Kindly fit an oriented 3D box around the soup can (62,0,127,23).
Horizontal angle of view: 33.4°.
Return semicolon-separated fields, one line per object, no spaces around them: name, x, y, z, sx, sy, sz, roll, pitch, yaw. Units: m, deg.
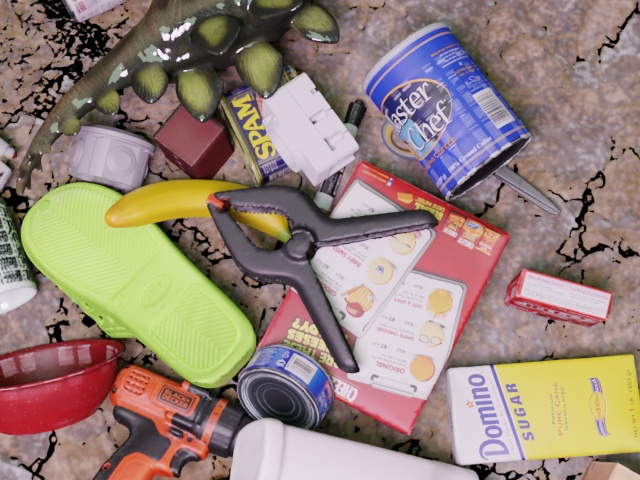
soup can;-0.221;-0.275;1.099;0.102;0.068;0.068;-26;79;-4

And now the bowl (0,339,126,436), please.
bowl;-0.254;0.138;0.979;0.162;0.162;0.055;-9;98;-1

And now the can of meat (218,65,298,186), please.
can of meat;-0.046;-0.115;1.069;0.084;0.057;0.102;-25;80;-7

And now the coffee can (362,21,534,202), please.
coffee can;0.122;-0.123;1.025;0.102;0.103;0.140;-35;80;-6

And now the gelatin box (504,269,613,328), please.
gelatin box;0.226;0.057;1.018;0.089;0.073;0.030;14;80;4

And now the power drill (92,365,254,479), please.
power drill;-0.138;0.221;0.976;0.184;0.057;0.187;22;57;9

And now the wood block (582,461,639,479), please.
wood block;0.247;0.312;0.957;0.090;0.091;0.206;29;80;5

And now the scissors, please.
scissors;0.142;-0.077;1.077;0.096;0.016;0.202;-37;80;-4

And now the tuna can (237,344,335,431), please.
tuna can;-0.032;0.138;0.972;0.086;0.086;0.033;29;45;7

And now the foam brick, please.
foam brick;-0.124;-0.095;1.055;0.053;0.078;0.051;37;82;10

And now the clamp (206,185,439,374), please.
clamp;-0.006;0.001;0.985;0.210;0.036;0.164;34;82;14

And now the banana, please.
banana;-0.112;-0.031;1.034;0.197;0.037;0.070;7;37;-23

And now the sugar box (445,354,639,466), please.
sugar box;0.211;0.161;1.012;0.176;0.048;0.093;-5;79;-1

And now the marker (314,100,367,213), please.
marker;0.021;-0.086;1.080;0.020;0.020;0.121;19;79;5

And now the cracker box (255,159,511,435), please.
cracker box;0.061;0.055;1.024;0.164;0.072;0.213;27;81;8

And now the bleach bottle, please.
bleach bottle;0.052;0.215;0.954;0.250;0.103;0.068;14;72;-18
